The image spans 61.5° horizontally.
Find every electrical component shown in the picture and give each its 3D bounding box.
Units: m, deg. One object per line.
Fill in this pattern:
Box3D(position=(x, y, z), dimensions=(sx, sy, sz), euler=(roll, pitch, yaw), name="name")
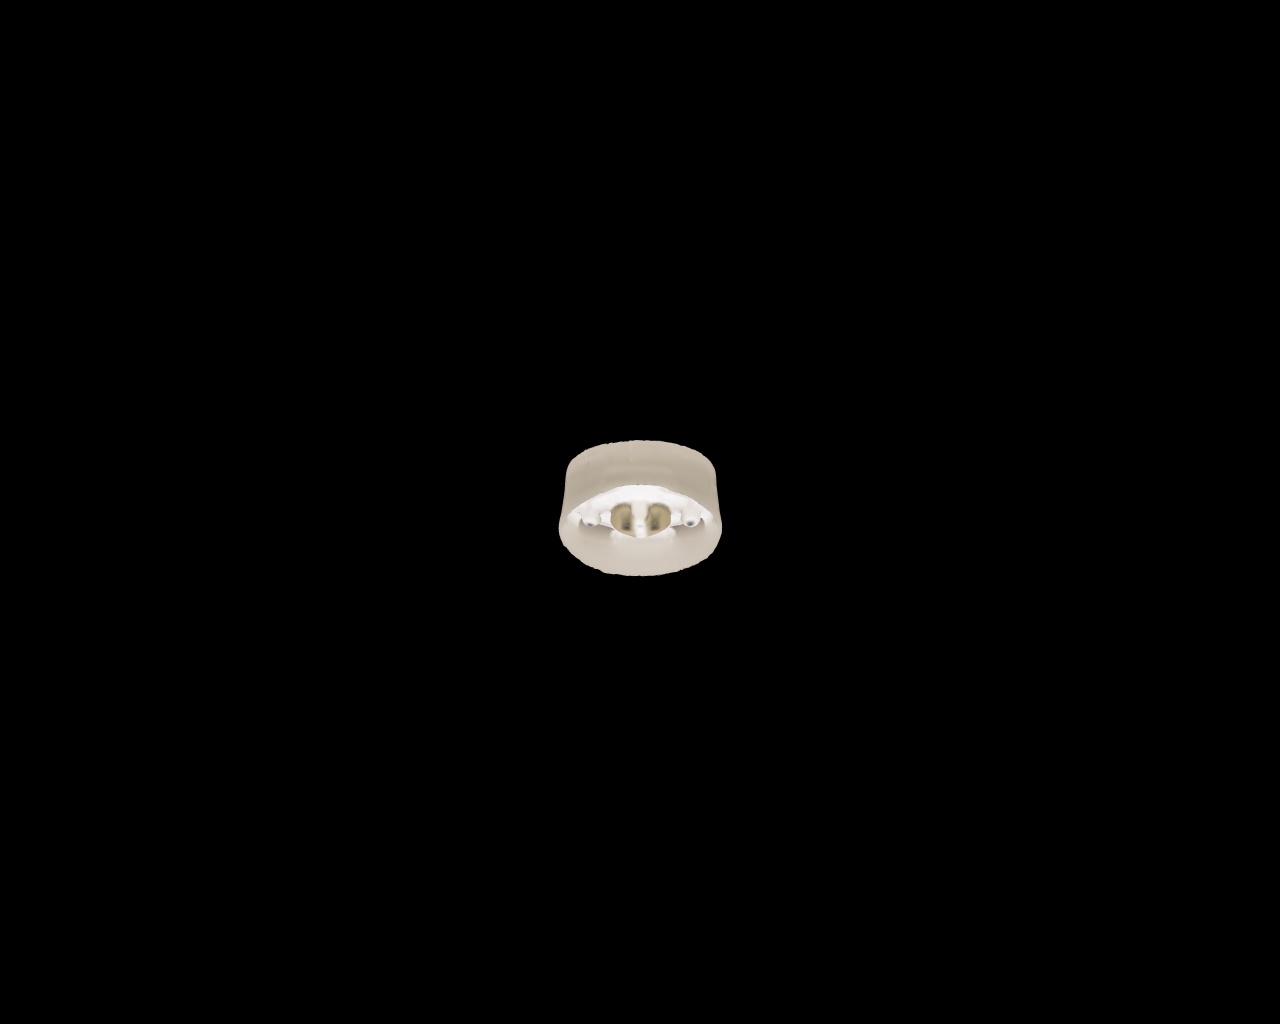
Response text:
Box3D(position=(0.001, -0.003, 0.650), dimensions=(0.099, 0.064, 0.099), euler=(0, -20, 0), name="electrical component")
